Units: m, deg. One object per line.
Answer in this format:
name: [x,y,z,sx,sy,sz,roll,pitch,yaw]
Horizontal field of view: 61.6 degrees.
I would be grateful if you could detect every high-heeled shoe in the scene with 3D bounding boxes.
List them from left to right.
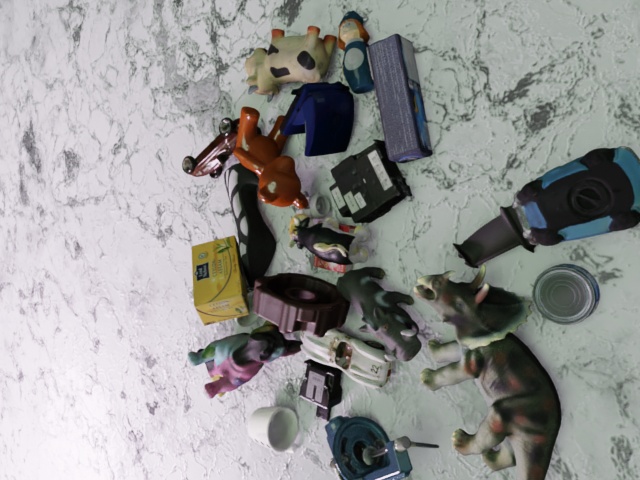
high-heeled shoe: [-0.164,-0.034,1.120,0.145,0.086,0.248,15,98,40]

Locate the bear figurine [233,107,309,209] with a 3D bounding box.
bear figurine: [-0.087,-0.149,1.004,0.196,0.120,0.131,51,125,48]

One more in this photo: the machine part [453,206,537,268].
machine part: [0.274,-0.002,0.821,0.139,0.039,0.084,-32,79,32]

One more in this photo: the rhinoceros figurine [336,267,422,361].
rhinoceros figurine: [0.104,0.120,0.908,0.190,0.112,0.073,50,117,33]

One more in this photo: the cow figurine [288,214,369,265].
cow figurine: [-0.003,-0.001,0.950,0.168,0.098,0.068,17,109,33]

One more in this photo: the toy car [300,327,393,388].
toy car: [0.042,0.204,0.990,0.202,0.056,0.073,19,103,34]

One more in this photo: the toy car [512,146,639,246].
toy car: [0.349,-0.051,0.721,0.162,0.103,0.109,-24,80,24]

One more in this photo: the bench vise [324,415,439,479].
bench vise: [0.089,0.396,0.914,0.240,0.129,0.224,-50,44,47]

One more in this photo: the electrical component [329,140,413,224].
electrical component: [0.081,-0.095,0.947,0.134,0.058,0.115,-31,72,33]

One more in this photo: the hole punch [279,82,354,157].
hole punch: [0.006,-0.213,0.955,0.092,0.142,0.115,51,133,25]

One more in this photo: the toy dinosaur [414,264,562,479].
toy dinosaur: [0.274,0.221,0.791,0.192,0.131,0.405,-37,77,32]

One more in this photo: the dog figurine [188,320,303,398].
dog figurine: [-0.142,0.231,1.106,0.219,0.191,0.108,-26,78,1]

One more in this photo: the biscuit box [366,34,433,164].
biscuit box: [0.134,-0.232,0.898,0.063,0.059,0.202,-12,85,35]

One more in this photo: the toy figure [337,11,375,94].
toy figure: [0.065,-0.337,0.949,0.064,0.058,0.154,-11,82,-2]

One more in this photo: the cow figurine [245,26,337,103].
cow figurine: [-0.067,-0.333,1.029,0.195,0.085,0.127,12,92,38]

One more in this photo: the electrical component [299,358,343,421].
electrical component: [0.001,0.291,1.031,0.075,0.047,0.119,18,101,35]

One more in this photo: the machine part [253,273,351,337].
machine part: [-0.035,0.113,0.976,0.180,0.179,0.056,22,108,34]

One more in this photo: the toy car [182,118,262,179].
toy car: [-0.209,-0.185,1.135,0.202,0.089,0.053,-35,68,31]

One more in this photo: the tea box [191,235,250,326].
tea box: [-0.201,0.078,1.078,0.098,0.068,0.170,-15,45,-3]
